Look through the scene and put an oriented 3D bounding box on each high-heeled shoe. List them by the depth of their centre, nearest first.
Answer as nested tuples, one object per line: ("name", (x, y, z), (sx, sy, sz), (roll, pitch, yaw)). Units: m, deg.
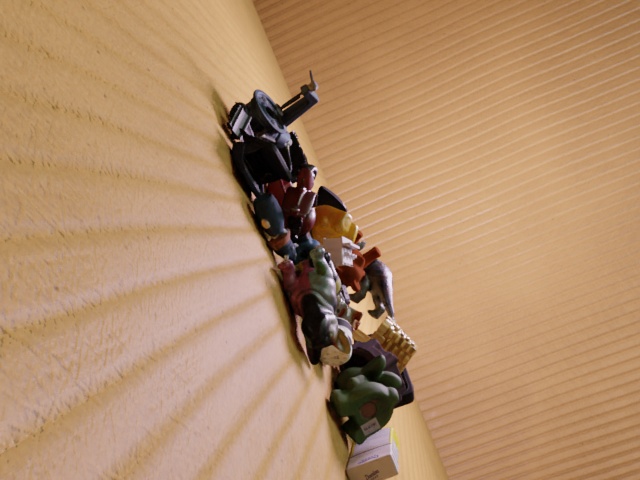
("high-heeled shoe", (0.028, -0.105, 1.571), (0.248, 0.086, 0.145), (72, 3, -47))

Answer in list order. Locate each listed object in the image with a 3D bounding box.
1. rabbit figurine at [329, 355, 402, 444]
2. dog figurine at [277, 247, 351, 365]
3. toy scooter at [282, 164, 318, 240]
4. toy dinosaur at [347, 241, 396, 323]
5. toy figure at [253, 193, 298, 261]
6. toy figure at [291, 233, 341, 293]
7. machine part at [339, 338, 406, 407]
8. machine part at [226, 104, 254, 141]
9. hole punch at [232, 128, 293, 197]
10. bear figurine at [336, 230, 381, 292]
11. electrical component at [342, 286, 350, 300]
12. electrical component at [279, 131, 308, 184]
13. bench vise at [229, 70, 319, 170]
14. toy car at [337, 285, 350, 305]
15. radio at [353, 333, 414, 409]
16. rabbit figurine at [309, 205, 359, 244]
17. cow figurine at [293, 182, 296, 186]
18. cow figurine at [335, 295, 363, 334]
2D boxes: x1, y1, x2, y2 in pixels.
("rabbit figurine", (0.087, 0.312, 1.140), (0.121, 0.159, 0.170), (55, -4, -18))
("dog figurine", (-0.005, 0.137, 1.099), (0.191, 0.108, 0.219), (50, 23, -76))
("toy scooter", (-0.047, -0.066, 1.181), (0.135, 0.075, 0.183), (-74, 175, -49))
("toy dinosaur", (0.145, 0.111, 1.666), (0.405, 0.192, 0.131), (32, -5, 39))
("toy figure", (-0.091, -0.022, 1.118), (0.058, 0.064, 0.154), (13, -49, 51))
("toy figure", (-0.013, 0.063, 1.289), (0.082, 0.089, 0.180), (-45, 121, -50))
("machine part", (0.121, 0.319, 1.266), (0.180, 0.056, 0.179), (26, -54, 41))
("machine part", (-0.167, -0.233, 1.210), (0.138, 0.039, 0.084), (66, 28, -48))
("hole punch", (-0.137, -0.151, 1.139), (0.116, 0.092, 0.142), (32, -17, 42))
("bear figurine", (0.099, 0.058, 1.531), (0.120, 0.132, 0.196), (44, 8, -4))
("electrical component", (0.049, 0.159, 1.571), (0.045, 0.078, 0.102), (10, 52, -56))
("electrical component", (-0.094, -0.212, 1.446), (0.134, 0.115, 0.058), (68, 9, 20))
("bench vise", (-0.092, -0.297, 1.302), (0.223, 0.241, 0.129), (33, 34, -48))
("toy car", (0.030, 0.141, 1.446), (0.074, 0.056, 0.201), (45, -9, 28))
("radio", (0.191, 0.388, 1.607), (0.073, 0.131, 0.230), (76, -2, -49))
("rabbit figurine", (-0.003, -0.004, 1.416), (0.163, 0.173, 0.121), (23, -8, 17))
("cow figurine", (-0.106, -0.199, 1.530), (0.098, 0.068, 0.167), (66, 5, -64))
("cow figurine", (0.031, 0.172, 1.252), (0.127, 0.085, 0.194), (26, -18, 12))
